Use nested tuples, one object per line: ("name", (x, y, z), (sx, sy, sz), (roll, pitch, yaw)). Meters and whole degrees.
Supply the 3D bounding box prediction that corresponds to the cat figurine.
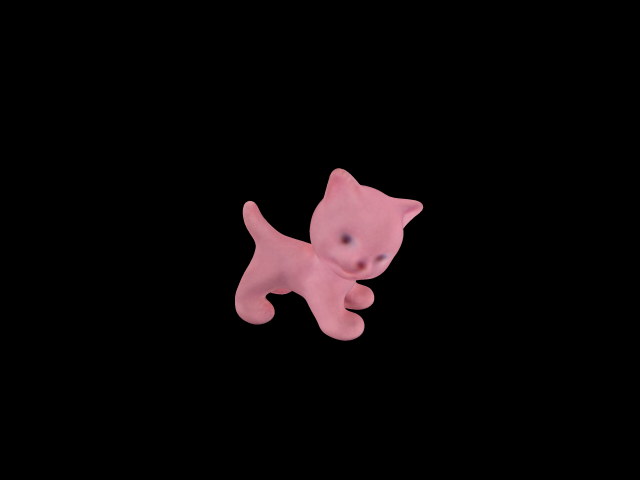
("cat figurine", (0.004, 0.001, 0.400), (0.127, 0.118, 0.067), (7, 27, 14))
